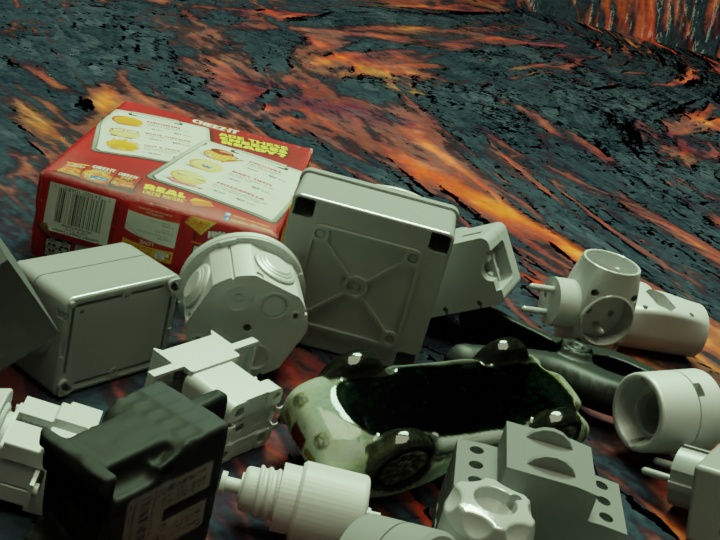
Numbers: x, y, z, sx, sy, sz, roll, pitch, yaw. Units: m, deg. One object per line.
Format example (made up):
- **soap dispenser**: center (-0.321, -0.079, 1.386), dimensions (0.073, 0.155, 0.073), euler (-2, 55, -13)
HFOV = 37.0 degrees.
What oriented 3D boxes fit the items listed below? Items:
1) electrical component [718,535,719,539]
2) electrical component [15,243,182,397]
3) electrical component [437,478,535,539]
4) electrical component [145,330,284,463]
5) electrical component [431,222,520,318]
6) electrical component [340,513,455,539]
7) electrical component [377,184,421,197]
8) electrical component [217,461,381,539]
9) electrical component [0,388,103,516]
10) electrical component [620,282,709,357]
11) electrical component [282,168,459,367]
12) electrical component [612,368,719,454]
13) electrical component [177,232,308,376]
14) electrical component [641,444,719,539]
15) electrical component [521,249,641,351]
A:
- **electrical component**: center (0.232, 0.158, 0.534), dimensions (0.113, 0.078, 0.057), euler (2, 23, -29)
- **electrical component**: center (-0.153, 0.024, 0.627), dimensions (0.061, 0.061, 0.096), euler (29, 26, 31)
- **electrical component**: center (0.055, 0.132, 0.502), dimensions (0.043, 0.062, 0.043), euler (13, 23, -6)
- **electrical component**: center (-0.080, 0.071, 0.591), dimensions (0.064, 0.042, 0.081), euler (32, 28, 28)
- **electrical component**: center (0.065, 0.001, 0.784), dimensions (0.089, 0.050, 0.056), euler (-12, 11, 26)
- **electrical component**: center (-0.024, 0.142, 0.447), dimensions (0.074, 0.052, 0.138), euler (4, 12, 38)
- **electrical component**: center (0.022, -0.031, 0.866), dimensions (0.054, 0.059, 0.095), euler (14, 23, -4)
- **electrical component**: center (-0.030, 0.113, 0.524), dimensions (0.078, 0.040, 0.040), euler (14, 23, -2)
- **electrical component**: center (-0.157, 0.084, 0.507), dimensions (0.055, 0.048, 0.066), euler (19, 22, -10)
- **electrical component**: center (0.227, 0.034, 0.863), dimensions (0.077, 0.043, 0.079), euler (9, 23, -14)
- **electrical component**: center (0.000, 0.000, 0.718), dimensions (0.109, 0.108, 0.056), euler (15, 25, 0)
- **electrical component**: center (0.193, 0.090, 0.679), dimensions (0.047, 0.055, 0.055), euler (3, 25, -25)
- **electrical component**: center (-0.072, 0.022, 0.662), dimensions (0.080, 0.080, 0.051), euler (8, 29, -16)
- **electrical component**: center (0.206, 0.126, 0.635), dimensions (0.077, 0.047, 0.066), euler (13, 18, 34)
- **electrical component**: center (0.159, 0.026, 0.797), dimensions (0.079, 0.077, 0.044), euler (8, 24, -16)
